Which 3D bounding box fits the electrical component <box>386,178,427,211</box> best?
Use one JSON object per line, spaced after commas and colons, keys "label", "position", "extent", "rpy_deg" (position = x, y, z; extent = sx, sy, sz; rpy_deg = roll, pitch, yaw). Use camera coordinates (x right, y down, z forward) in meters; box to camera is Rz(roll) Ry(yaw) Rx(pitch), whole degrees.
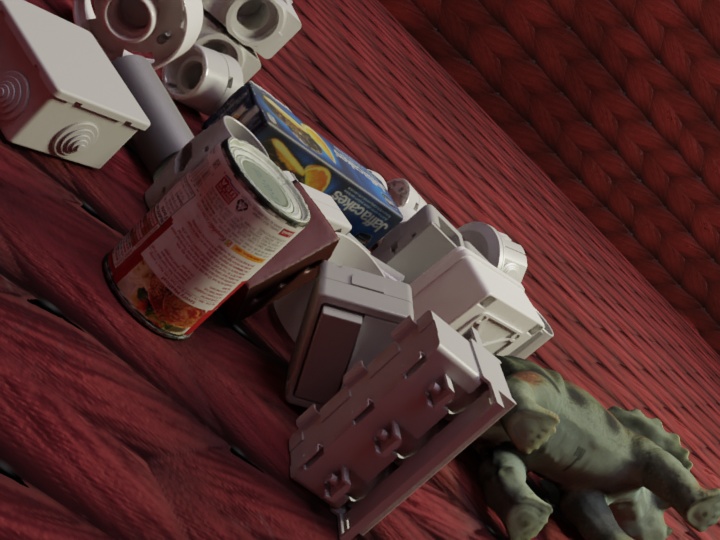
{"label": "electrical component", "position": [0.045, -0.064, 1.167], "extent": [0.047, 0.055, 0.055], "rpy_deg": [40, 17, -38]}

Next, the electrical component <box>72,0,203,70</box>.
{"label": "electrical component", "position": [-0.174, -0.204, 0.841], "extent": [0.099, 0.099, 0.064], "rpy_deg": [44, 23, -16]}

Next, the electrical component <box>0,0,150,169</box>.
{"label": "electrical component", "position": [-0.190, -0.114, 0.661], "extent": [0.099, 0.048, 0.100], "rpy_deg": [55, 17, 21]}

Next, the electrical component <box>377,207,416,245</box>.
{"label": "electrical component", "position": [0.068, -0.020, 1.124], "extent": [0.138, 0.052, 0.073], "rpy_deg": [38, 19, -33]}

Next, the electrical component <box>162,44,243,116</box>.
{"label": "electrical component", "position": [-0.136, -0.164, 0.920], "extent": [0.055, 0.055, 0.047], "rpy_deg": [56, 21, 24]}

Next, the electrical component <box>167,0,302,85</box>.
{"label": "electrical component", "position": [-0.155, -0.252, 0.982], "extent": [0.186, 0.105, 0.060], "rpy_deg": [35, 21, -39]}

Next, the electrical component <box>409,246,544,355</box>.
{"label": "electrical component", "position": [0.081, 0.045, 0.901], "extent": [0.109, 0.109, 0.056], "rpy_deg": [28, 28, -51]}

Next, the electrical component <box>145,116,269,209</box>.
{"label": "electrical component", "position": [-0.100, -0.053, 0.705], "extent": [0.043, 0.077, 0.079], "rpy_deg": [41, 17, -27]}

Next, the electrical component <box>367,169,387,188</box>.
{"label": "electrical component", "position": [-0.009, -0.084, 1.087], "extent": [0.079, 0.044, 0.077], "rpy_deg": [46, 16, -9]}

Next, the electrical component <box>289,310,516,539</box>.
{"label": "electrical component", "position": [0.020, 0.085, 0.614], "extent": [0.063, 0.121, 0.078], "rpy_deg": [39, 18, -22]}

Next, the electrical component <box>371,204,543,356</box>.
{"label": "electrical component", "position": [0.082, 0.024, 0.986], "extent": [0.150, 0.089, 0.061], "rpy_deg": [43, 16, -17]}

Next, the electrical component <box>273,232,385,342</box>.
{"label": "electrical component", "position": [-0.013, 0.030, 0.767], "extent": [0.099, 0.064, 0.099], "rpy_deg": [44, 16, -16]}

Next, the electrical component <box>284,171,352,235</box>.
{"label": "electrical component", "position": [-0.060, -0.054, 0.871], "extent": [0.075, 0.047, 0.083], "rpy_deg": [55, 17, 24]}

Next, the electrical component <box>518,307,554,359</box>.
{"label": "electrical component", "position": [0.140, 0.065, 1.069], "extent": [0.079, 0.077, 0.044], "rpy_deg": [34, 21, -41]}

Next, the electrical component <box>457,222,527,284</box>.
{"label": "electrical component", "position": [0.120, -0.003, 1.059], "extent": [0.051, 0.080, 0.080], "rpy_deg": [20, 31, -40]}

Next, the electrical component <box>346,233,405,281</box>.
{"label": "electrical component", "position": [0.000, 0.000, 0.918], "extent": [0.065, 0.044, 0.044], "rpy_deg": [43, 16, -1]}

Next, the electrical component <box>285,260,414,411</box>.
{"label": "electrical component", "position": [-0.009, 0.053, 0.680], "extent": [0.062, 0.096, 0.061], "rpy_deg": [16, 22, -6]}
